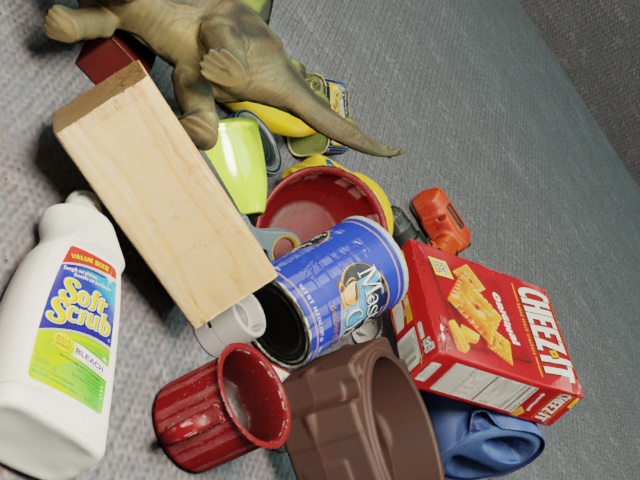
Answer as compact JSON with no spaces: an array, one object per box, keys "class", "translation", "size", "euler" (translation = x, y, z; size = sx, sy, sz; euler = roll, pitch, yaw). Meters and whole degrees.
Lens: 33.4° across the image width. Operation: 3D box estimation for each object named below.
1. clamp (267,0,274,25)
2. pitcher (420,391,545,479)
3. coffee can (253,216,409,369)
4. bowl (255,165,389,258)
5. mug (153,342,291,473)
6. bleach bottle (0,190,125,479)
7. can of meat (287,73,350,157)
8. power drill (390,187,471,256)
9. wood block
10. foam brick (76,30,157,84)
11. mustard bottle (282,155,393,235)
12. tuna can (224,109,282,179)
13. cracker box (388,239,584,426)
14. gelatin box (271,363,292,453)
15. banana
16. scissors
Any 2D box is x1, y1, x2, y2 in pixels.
[{"class":"clamp","translation":[-0.073,-0.234,1.339],"size":[0.164,0.036,0.209],"euler":[63,25,-3]},{"class":"pitcher","translation":[0.179,0.170,1.315],"size":[0.144,0.149,0.243],"euler":[13,46,-30]},{"class":"coffee can","translation":[0.004,0.050,1.051],"size":[0.140,0.103,0.103],"euler":[-29,91,-36]},{"class":"bowl","translation":[-0.008,0.001,1.150],"size":[0.161,0.055,0.162],"euler":[-1,91,-26]},{"class":"mug","translation":[-0.089,0.145,0.879],"size":[0.093,0.082,0.117],"euler":[63,25,3]},{"class":"bleach bottle","translation":[-0.198,0.051,0.799],"size":[0.102,0.068,0.251],"euler":[39,31,-33]},{"class":"can of meat","translation":[0.000,-0.156,1.346],"size":[0.083,0.058,0.102],"euler":[-8,95,-65]},{"class":"power drill","translation":[0.148,-0.001,1.495],"size":[0.184,0.057,0.187],"euler":[57,28,-17]},{"class":"wood block","translation":[-0.133,-0.039,0.916],"size":[0.206,0.090,0.091],"euler":[58,-3,-23]},{"class":"foam brick","translation":[-0.196,-0.186,1.047],"size":[0.053,0.051,0.078],"euler":[48,29,-28]},{"class":"mustard bottle","translation":[0.016,-0.053,1.298],"size":[0.191,0.058,0.096],"euler":[21,47,-53]},{"class":"tuna can","translation":[-0.081,-0.103,1.196],"size":[0.086,0.034,0.086],"euler":[43,31,-35]},{"class":"cracker box","translation":[0.182,0.105,1.207],"size":[0.213,0.072,0.164],"euler":[19,41,-28]},{"class":"gelatin box","translation":[-0.055,0.151,0.997],"size":[0.089,0.030,0.073],"euler":[33,39,-46]},{"class":"banana","translation":[-0.077,-0.169,1.238],"size":[0.197,0.037,0.069],"euler":[39,62,-27]},{"class":"scissors","translation":[-0.063,-0.020,1.040],"size":[0.096,0.016,0.202],"euler":[-35,131,-33]}]
